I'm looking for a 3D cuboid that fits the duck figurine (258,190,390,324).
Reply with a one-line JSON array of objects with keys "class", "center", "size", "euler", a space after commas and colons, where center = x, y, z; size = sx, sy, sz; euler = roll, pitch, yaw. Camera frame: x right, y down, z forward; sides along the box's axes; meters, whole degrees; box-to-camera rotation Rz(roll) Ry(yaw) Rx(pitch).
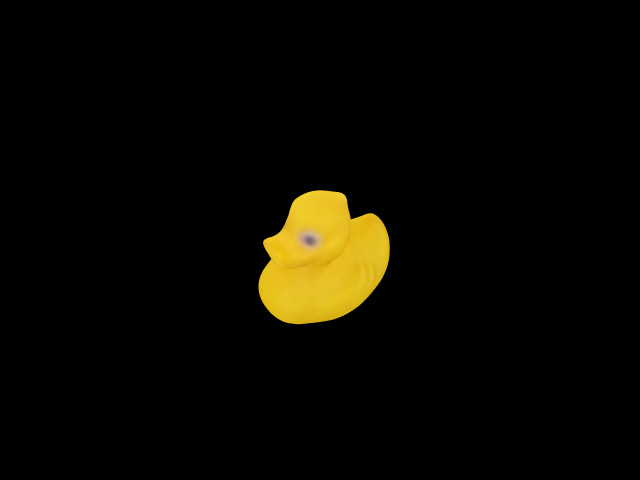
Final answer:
[{"class": "duck figurine", "center": [0.004, 0.001, 0.400], "size": [0.105, 0.086, 0.077], "euler": [-27, 53, -22]}]
